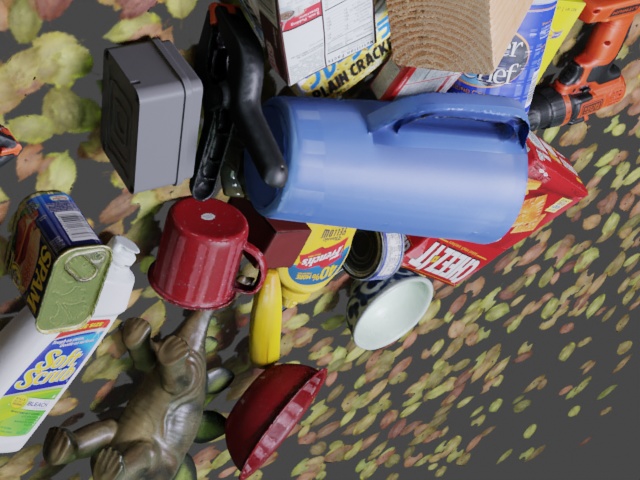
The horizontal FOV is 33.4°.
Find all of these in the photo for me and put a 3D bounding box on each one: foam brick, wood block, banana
[{"bbox_3d":[-0.057,-0.013,1.102,0.052,0.078,0.051,-1,129,-45],"label":"foam brick"},{"bbox_3d":[0.136,-0.238,0.911,0.205,0.090,0.091,-58,148,-39],"label":"wood block"},{"bbox_3d":[-0.063,0.103,1.226,0.037,0.069,0.198,1,153,-3],"label":"banana"}]

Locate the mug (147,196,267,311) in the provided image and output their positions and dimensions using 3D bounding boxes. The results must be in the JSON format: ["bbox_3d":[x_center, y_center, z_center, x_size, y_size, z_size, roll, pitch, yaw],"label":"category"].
[{"bbox_3d":[-0.107,0.015,1.058,0.093,0.117,0.082,-55,166,-57],"label":"mug"}]

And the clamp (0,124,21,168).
[{"bbox_3d":[-0.330,-0.063,0.805,0.209,0.036,0.165,-22,142,-29],"label":"clamp"}]

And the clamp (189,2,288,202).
[{"bbox_3d":[-0.082,-0.114,0.920,0.120,0.171,0.039,-17,167,41],"label":"clamp"}]

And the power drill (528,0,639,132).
[{"bbox_3d":[0.301,-0.213,1.243,0.184,0.057,0.188,-22,145,-27],"label":"power drill"}]

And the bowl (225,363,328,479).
[{"bbox_3d":[-0.061,0.197,1.233,0.162,0.055,0.162,-50,168,-15],"label":"bowl"}]

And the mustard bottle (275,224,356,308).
[{"bbox_3d":[-0.008,0.002,1.187,0.096,0.058,0.192,-9,136,-37],"label":"mustard bottle"}]

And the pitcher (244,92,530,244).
[{"bbox_3d":[0.063,-0.073,0.971,0.242,0.145,0.149,3,104,-27],"label":"pitcher"}]

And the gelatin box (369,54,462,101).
[{"bbox_3d":[0.100,-0.164,1.007,0.089,0.030,0.073,-17,158,-35],"label":"gelatin box"}]

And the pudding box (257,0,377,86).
[{"bbox_3d":[-0.002,-0.189,0.858,0.090,0.039,0.113,-29,148,-14],"label":"pudding box"}]

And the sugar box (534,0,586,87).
[{"bbox_3d":[0.210,-0.198,1.177,0.093,0.048,0.176,-7,134,-41],"label":"sugar box"}]

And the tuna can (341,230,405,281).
[{"bbox_3d":[0.056,0.004,1.229,0.033,0.086,0.086,-4,133,-40],"label":"tuna can"}]

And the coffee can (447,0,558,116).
[{"bbox_3d":[0.174,-0.196,1.071,0.102,0.103,0.140,-15,130,-33],"label":"coffee can"}]

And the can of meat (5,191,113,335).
[{"bbox_3d":[-0.236,0.018,0.953,0.057,0.084,0.102,-7,135,-40],"label":"can of meat"}]

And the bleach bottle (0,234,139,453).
[{"bbox_3d":[-0.266,0.096,1.039,0.251,0.068,0.102,-51,146,12],"label":"bleach bottle"}]

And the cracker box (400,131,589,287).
[{"bbox_3d":[0.197,-0.037,1.293,0.214,0.072,0.164,-37,150,21],"label":"cracker box"}]

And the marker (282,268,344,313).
[{"bbox_3d":[-0.007,0.049,1.279,0.121,0.020,0.020,-35,147,-7],"label":"marker"}]

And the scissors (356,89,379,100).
[{"bbox_3d":[0.080,-0.166,1.057,0.096,0.016,0.202,-20,163,-11],"label":"scissors"}]
